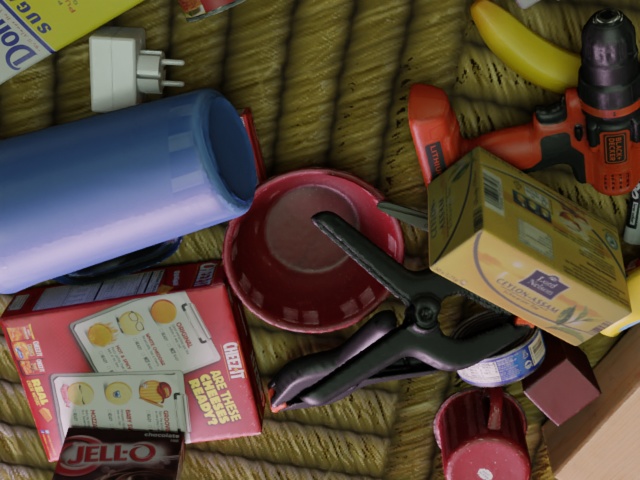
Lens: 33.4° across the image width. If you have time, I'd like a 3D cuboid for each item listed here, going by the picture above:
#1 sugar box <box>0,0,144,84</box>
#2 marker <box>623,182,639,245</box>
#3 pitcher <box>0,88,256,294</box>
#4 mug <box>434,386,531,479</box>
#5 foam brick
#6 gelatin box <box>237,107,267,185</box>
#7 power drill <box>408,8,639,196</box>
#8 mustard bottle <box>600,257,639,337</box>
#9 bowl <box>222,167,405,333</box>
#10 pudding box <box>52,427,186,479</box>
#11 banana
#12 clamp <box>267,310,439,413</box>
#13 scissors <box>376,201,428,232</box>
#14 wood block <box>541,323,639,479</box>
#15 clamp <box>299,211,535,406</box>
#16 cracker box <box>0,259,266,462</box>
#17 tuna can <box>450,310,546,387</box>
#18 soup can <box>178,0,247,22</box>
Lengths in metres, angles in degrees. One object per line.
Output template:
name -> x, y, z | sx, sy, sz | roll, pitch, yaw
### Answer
sugar box -> -0.223, -0.211, 0.894 | 0.176, 0.048, 0.093 | -28, 108, 12
marker -> 0.287, -0.054, 0.945 | 0.020, 0.020, 0.121 | 4, 113, 1
pitcher -> -0.177, -0.039, 0.904 | 0.243, 0.149, 0.145 | -14, 93, 18
mug -> 0.159, 0.190, 1.020 | 0.093, 0.081, 0.117 | 9, 113, -1
foam brick -> 0.220, 0.124, 0.992 | 0.053, 0.078, 0.051 | -41, 103, 17
gelatin box -> -0.097, -0.074, 0.953 | 0.089, 0.030, 0.073 | -10, 110, 8
power drill -> 0.170, -0.101, 0.877 | 0.188, 0.057, 0.184 | -5, 136, 14
mustard bottle -> 0.289, 0.040, 0.936 | 0.192, 0.096, 0.058 | -33, 87, 43
bowl -> -0.006, 0.001, 0.961 | 0.162, 0.055, 0.162 | -1, 114, -2
pudding box -> -0.184, 0.215, 0.972 | 0.113, 0.090, 0.039 | 4, 122, -2
banana -> 0.218, -0.152, 0.900 | 0.198, 0.037, 0.070 | 10, 103, -1
clamp -> 0.022, 0.117, 1.000 | 0.171, 0.039, 0.120 | -21, 139, 11
scissors -> 0.151, -0.014, 0.947 | 0.201, 0.016, 0.096 | 34, 102, -27
wood block -> 0.310, 0.146, 0.990 | 0.090, 0.090, 0.206 | 32, 111, -10
clamp -> 0.082, 0.054, 0.920 | 0.209, 0.036, 0.164 | -3, 89, -10
cracker box -> -0.172, 0.114, 1.014 | 0.214, 0.072, 0.164 | -9, 114, 6
tuna can -> 0.163, 0.098, 0.980 | 0.086, 0.086, 0.034 | -17, 113, 10
soup can -> -0.098, -0.237, 0.864 | 0.068, 0.068, 0.102 | -19, 110, 11
